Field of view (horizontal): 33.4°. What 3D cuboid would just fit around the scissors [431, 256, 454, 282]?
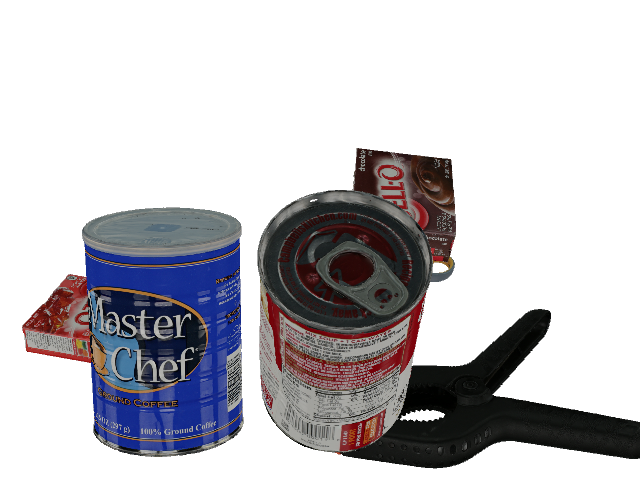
[{"bbox_3d":[0.080,0.031,1.269,0.201,0.016,0.096,-10,41,-42],"label":"scissors"}]

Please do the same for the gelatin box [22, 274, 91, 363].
[{"bbox_3d":[-0.203,0.066,0.922,0.073,0.030,0.089,8,32,14],"label":"gelatin box"}]

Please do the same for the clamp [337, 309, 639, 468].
[{"bbox_3d":[0.107,0.109,0.755,0.210,0.036,0.164,-8,29,-7],"label":"clamp"}]

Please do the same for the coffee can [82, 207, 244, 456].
[{"bbox_3d":[-0.103,0.057,0.710,0.103,0.140,0.103,0,15,0],"label":"coffee can"}]

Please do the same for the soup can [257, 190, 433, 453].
[{"bbox_3d":[0.008,0.038,0.449,0.068,0.068,0.102,0,-38,-2],"label":"soup can"}]

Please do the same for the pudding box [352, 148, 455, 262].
[{"bbox_3d":[0.072,-0.033,0.955,0.090,0.039,0.113,7,39,-2],"label":"pudding box"}]
